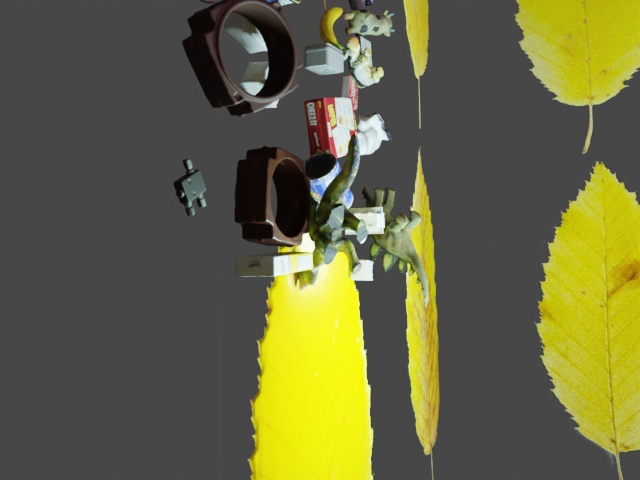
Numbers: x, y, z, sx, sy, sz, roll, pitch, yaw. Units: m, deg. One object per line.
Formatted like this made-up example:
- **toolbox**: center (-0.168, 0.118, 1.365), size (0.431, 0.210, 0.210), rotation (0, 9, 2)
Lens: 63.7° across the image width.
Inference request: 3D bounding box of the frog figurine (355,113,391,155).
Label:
- **frog figurine**: center (0.133, -0.326, 1.659), size (0.124, 0.161, 0.134), rotation (39, -17, 34)

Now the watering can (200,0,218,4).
- **watering can**: center (-0.229, -0.577, 0.850), size (0.104, 0.342, 0.228), rotation (4, 23, 23)

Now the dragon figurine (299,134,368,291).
- **dragon figurine**: center (0.004, -0.061, 1.212), size (0.122, 0.405, 0.245), rotation (-2, 18, -33)
